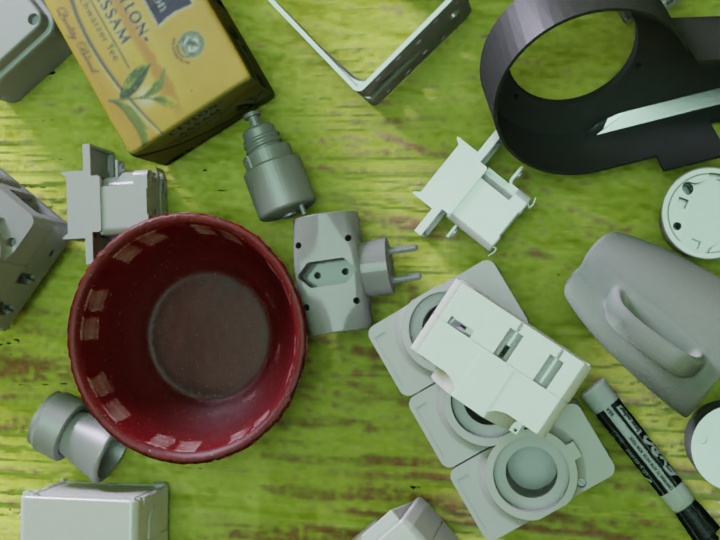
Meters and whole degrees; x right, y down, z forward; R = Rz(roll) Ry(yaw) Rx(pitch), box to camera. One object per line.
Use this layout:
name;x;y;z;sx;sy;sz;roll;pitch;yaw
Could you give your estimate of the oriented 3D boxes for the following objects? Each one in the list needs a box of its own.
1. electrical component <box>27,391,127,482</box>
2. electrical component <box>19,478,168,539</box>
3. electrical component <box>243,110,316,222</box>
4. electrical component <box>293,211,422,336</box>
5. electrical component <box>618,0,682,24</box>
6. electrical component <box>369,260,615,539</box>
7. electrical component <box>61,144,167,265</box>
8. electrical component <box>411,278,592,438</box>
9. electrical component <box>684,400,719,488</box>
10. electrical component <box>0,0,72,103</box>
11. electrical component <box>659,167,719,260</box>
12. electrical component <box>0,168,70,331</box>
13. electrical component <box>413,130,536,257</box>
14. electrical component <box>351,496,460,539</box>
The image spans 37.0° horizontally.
electrical component;-0.191;0.112;0.730;0.055;0.045;0.045;25;93;10
electrical component;-0.182;0.175;0.718;0.096;0.062;0.061;0;88;10
electrical component;-0.059;-0.068;0.715;0.040;0.040;0.078;-22;84;9
electrical component;0.000;0.000;0.701;0.079;0.043;0.077;-8;87;9
electrical component;0.170;-0.190;0.659;0.042;0.063;0.081;-35;124;7
electrical component;0.082;0.079;0.674;0.089;0.062;0.150;-31;83;8
electrical component;-0.165;-0.044;0.733;0.064;0.042;0.081;-3;88;9
electrical component;0.079;0.053;0.617;0.089;0.050;0.055;34;94;9
electrical component;0.255;0.076;0.637;0.052;0.074;0.138;45;96;8
electrical component;-0.261;-0.182;0.746;0.078;0.057;0.113;-40;82;7
electrical component;0.212;-0.033;0.662;0.055;0.047;0.055;0;88;10
electrical component;-0.286;-0.039;0.736;0.150;0.062;0.089;37;95;15
electrical component;0.074;-0.046;0.690;0.064;0.042;0.081;40;96;8
electrical component;0.025;0.183;0.663;0.062;0.096;0.061;-42;82;6
